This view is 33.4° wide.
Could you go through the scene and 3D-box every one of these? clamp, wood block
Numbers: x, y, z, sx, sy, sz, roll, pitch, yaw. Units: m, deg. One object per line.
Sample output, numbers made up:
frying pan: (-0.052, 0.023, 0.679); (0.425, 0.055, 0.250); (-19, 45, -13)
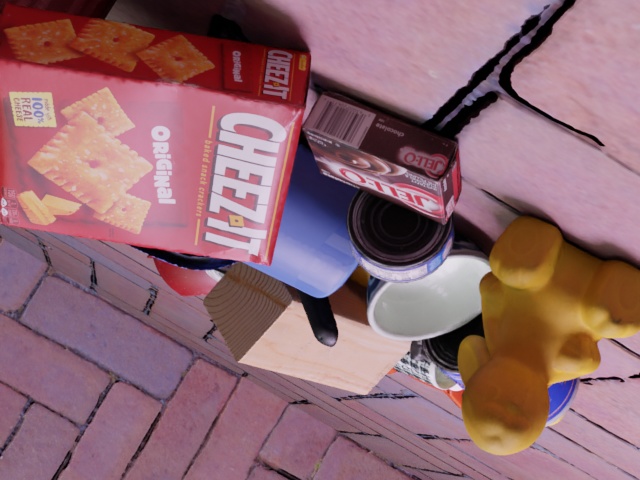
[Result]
clamp: (-0.007, 0.001, 1.038); (0.210, 0.164, 0.036); (44, 133, 21)
wood block: (-0.007, 0.085, 1.108); (0.205, 0.090, 0.091); (23, -155, -47)

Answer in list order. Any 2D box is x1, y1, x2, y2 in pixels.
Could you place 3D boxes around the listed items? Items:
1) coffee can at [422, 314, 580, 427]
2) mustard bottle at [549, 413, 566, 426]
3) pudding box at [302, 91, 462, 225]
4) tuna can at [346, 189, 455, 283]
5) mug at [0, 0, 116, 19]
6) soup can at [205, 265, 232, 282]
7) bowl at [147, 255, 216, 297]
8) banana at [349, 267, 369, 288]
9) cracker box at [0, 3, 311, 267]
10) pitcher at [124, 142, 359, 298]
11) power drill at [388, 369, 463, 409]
coffee can: (0.174, 0.109, 1.018); (0.103, 0.102, 0.140); (16, 161, 44)
mustard bottle: (0.229, 0.165, 1.200); (0.096, 0.058, 0.191); (19, 163, 40)
pudding box: (0.049, -0.060, 0.799); (0.114, 0.039, 0.090); (26, 166, 17)
tuna can: (0.064, -0.011, 0.848); (0.086, 0.086, 0.033); (25, 164, 16)
mug: (-0.215, -0.183, 0.804); (0.117, 0.081, 0.093); (26, 166, 14)
soup can: (-0.070, 0.003, 1.138); (0.068, 0.102, 0.068); (27, 166, 7)
bowl: (-0.124, 0.036, 1.284); (0.162, 0.055, 0.162); (-7, 179, 0)
banana: (0.071, 0.037, 1.108); (0.198, 0.037, 0.069); (26, 169, 13)
cracker box: (-0.125, -0.069, 0.769); (0.213, 0.072, 0.164); (9, 136, -5)
pitcher: (-0.079, -0.043, 0.921); (0.242, 0.145, 0.149); (30, 164, -13)
power drill: (0.116, 0.152, 1.395); (0.188, 0.057, 0.184); (23, 169, 35)
